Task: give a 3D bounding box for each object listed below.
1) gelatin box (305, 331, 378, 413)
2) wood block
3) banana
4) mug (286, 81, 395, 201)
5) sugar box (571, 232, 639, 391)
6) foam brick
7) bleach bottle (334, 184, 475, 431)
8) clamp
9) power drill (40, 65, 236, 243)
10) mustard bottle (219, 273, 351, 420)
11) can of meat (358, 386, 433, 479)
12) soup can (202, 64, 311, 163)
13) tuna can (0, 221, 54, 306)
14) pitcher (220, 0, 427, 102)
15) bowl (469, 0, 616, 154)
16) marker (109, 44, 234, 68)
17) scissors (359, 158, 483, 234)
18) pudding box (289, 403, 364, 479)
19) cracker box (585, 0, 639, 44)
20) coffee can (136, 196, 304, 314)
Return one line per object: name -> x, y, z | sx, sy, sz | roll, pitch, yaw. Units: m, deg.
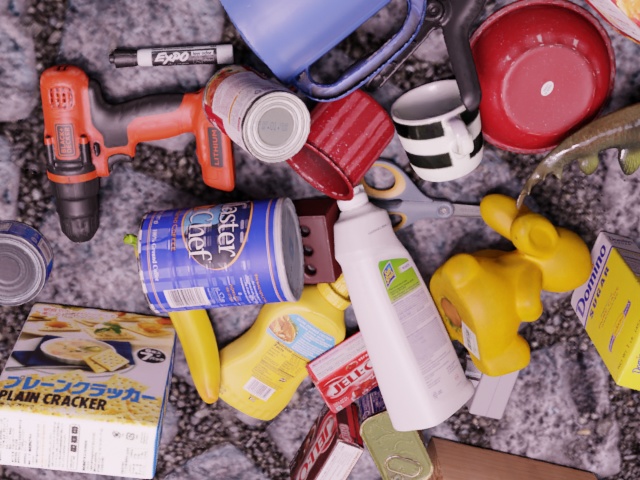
gelatin box -> 0.036, 0.140, 1.154 | 0.089, 0.030, 0.073 | -33, 141, -5
wood block -> 0.217, 0.307, 1.228 | 0.206, 0.090, 0.091 | 14, 112, -9
banana -> -0.149, 0.075, 1.118 | 0.037, 0.069, 0.198 | -22, 100, 29
mug -> 0.010, -0.106, 1.034 | 0.117, 0.093, 0.081 | 42, 74, -13
sugar box -> 0.309, 0.068, 1.083 | 0.048, 0.176, 0.093 | 14, 111, -11
foam brick -> -0.007, 0.001, 1.101 | 0.053, 0.051, 0.078 | -2, 114, 18
bleach bottle -> 0.076, 0.062, 1.094 | 0.068, 0.102, 0.251 | -16, 97, 37
clamp -> 0.120, -0.203, 1.002 | 0.120, 0.039, 0.171 | 25, 98, 22
power drill -> -0.179, -0.084, 1.062 | 0.187, 0.057, 0.184 | -2, 116, -3
mustard bottle -> -0.030, 0.105, 1.147 | 0.096, 0.058, 0.192 | 35, 108, -25
can of meat -> 0.081, 0.211, 1.184 | 0.057, 0.084, 0.102 | -23, 112, 7
soup can -> -0.059, -0.116, 0.973 | 0.068, 0.102, 0.068 | -11, 116, -23
tuna can -> -0.325, 0.025, 1.115 | 0.086, 0.034, 0.086 | -1, 113, -1
pitcher -> 0.030, -0.251, 0.962 | 0.243, 0.145, 0.149 | -34, 136, 8
bowl -> 0.219, -0.154, 1.050 | 0.162, 0.055, 0.162 | -1, 113, -2
marker -> -0.145, -0.179, 1.043 | 0.121, 0.020, 0.020 | -3, 113, -1
scissors -> 0.119, -0.049, 1.112 | 0.202, 0.016, 0.096 | -10, 113, 1
pudding box -> 0.006, 0.244, 1.192 | 0.039, 0.090, 0.114 | 22, 111, -13
cracker box -> 0.244, -0.261, 0.946 | 0.213, 0.164, 0.072 | 38, 104, -17
coffee can -> -0.094, 0.015, 1.034 | 0.140, 0.102, 0.103 | -6, 114, 10
